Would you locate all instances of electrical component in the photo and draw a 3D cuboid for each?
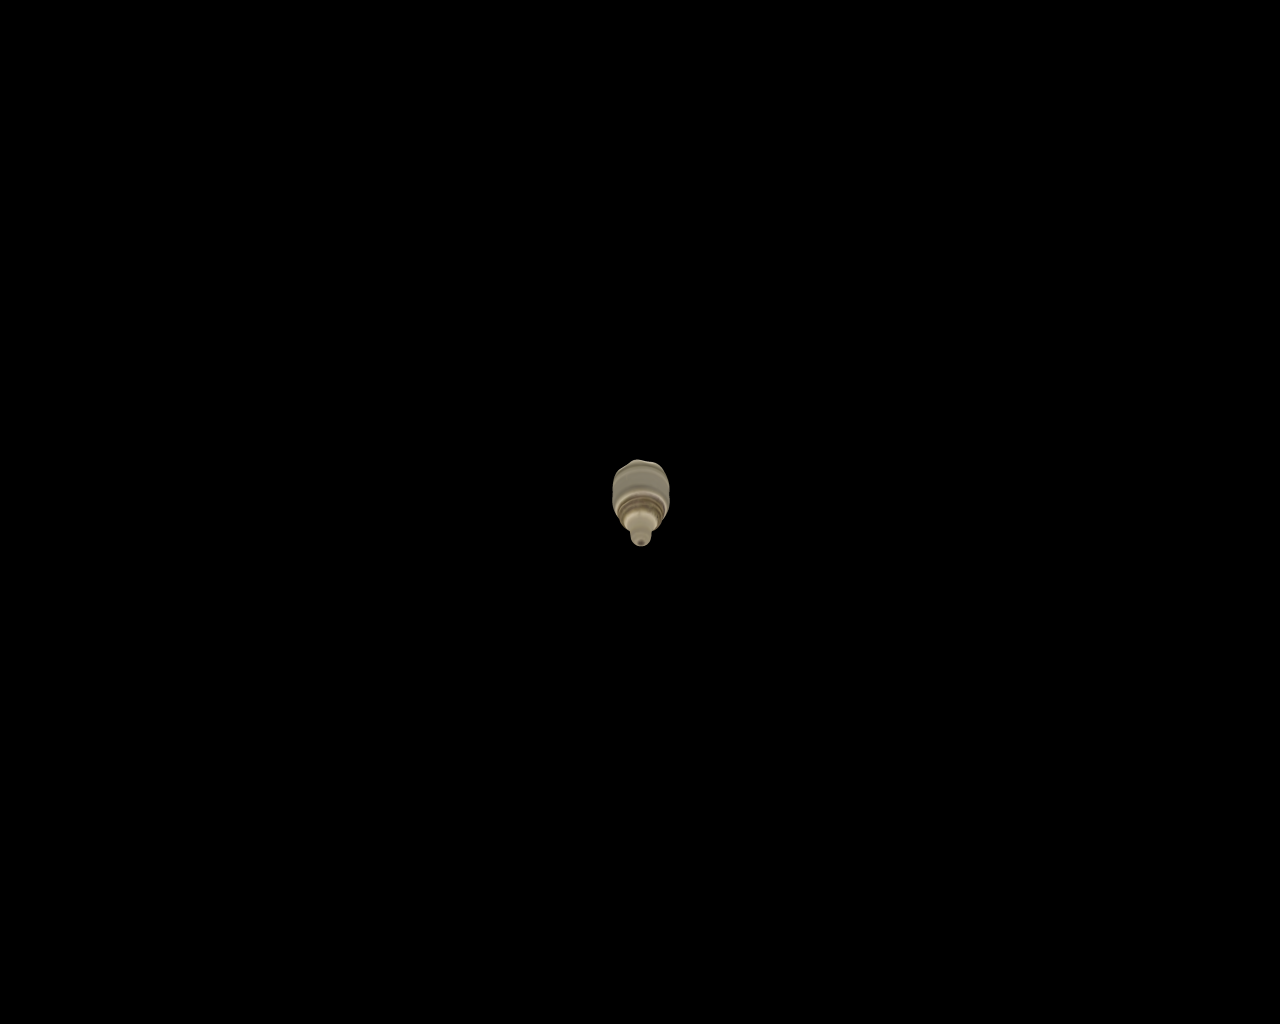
[{"bbox_3d":[0.001,-0.003,0.650,0.035,0.035,0.061,0,44,0],"label":"electrical component"}]
